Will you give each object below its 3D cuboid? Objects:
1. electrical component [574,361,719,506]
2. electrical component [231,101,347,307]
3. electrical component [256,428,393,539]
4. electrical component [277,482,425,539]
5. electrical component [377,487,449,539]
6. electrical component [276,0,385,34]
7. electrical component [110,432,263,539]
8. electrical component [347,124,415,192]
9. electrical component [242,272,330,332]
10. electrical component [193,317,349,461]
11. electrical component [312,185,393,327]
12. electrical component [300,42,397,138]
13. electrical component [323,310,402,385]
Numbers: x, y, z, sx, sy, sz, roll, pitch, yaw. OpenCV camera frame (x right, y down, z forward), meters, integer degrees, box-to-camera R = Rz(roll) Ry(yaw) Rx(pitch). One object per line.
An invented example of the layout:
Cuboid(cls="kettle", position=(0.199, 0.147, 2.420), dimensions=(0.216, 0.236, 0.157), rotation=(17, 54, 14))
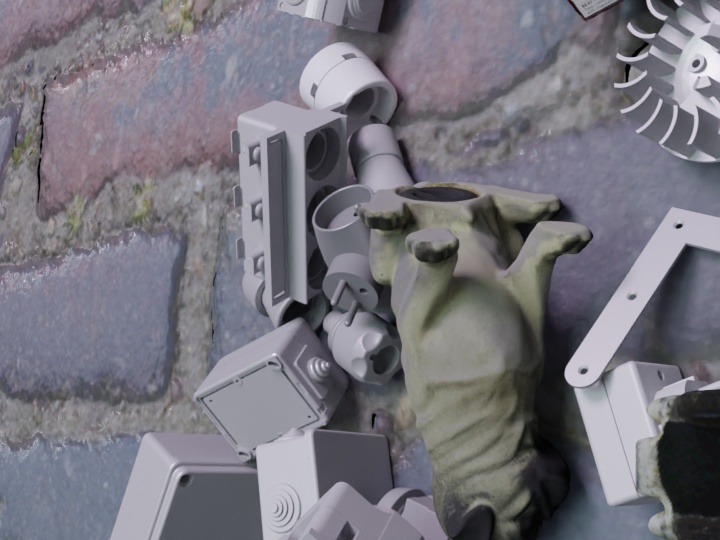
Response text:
Cuboid(cls="electrical component", position=(0.160, 0.077, 0.546), dimensions=(0.077, 0.047, 0.065), rotation=(-31, 62, 39))
Cuboid(cls="electrical component", position=(-0.047, -0.048, 0.725), dimensions=(0.063, 0.079, 0.121), rotation=(21, 125, 32))
Cuboid(cls="electrical component", position=(-0.021, 0.151, 0.688), dimensions=(0.048, 0.100, 0.099), rotation=(-17, 71, 30))
Cuboid(cls="electrical component", position=(0.023, 0.216, 0.592), dimensions=(0.186, 0.060, 0.105), rotation=(42, 120, 0))
Cuboid(cls="electrical component", position=(0.040, 0.163, 0.661), dimensions=(0.055, 0.048, 0.066), rotation=(17, 96, 39))
Cuboid(cls="electrical component", position=(-0.018, -0.200, 0.757), dimensions=(0.080, 0.080, 0.051), rotation=(26, 108, 45))
Cuboid(cls="electrical component", position=(-0.113, 0.177, 0.773), dimensions=(0.056, 0.109, 0.108), rotation=(32, 106, 47))
Cuboid(cls="electrical component", position=(0.014, -0.066, 0.729), dimensions=(0.044, 0.044, 0.065), rotation=(-39, 52, 35))
Cuboid(cls="electrical component", position=(-0.055, 0.019, 0.784), dimensions=(0.055, 0.045, 0.045), rotation=(42, 113, 42))
Cuboid(cls="electrical component", position=(-0.054, 0.078, 0.744), dimensions=(0.096, 0.061, 0.061), rotation=(-28, 106, 29))
Cuboid(cls="electrical component", position=(0.000, 0.000, 0.683), dimensions=(0.043, 0.077, 0.079), rotation=(-7, 42, 32))
Cuboid(cls="electrical component", position=(-0.007, -0.123, 0.751), dimensions=(0.047, 0.055, 0.055), rotation=(50, 119, 34))
Cuboid(cls="electrical component", position=(-0.001, 0.047, 0.723), dimensions=(0.062, 0.043, 0.043), rotation=(33, 108, 46))
